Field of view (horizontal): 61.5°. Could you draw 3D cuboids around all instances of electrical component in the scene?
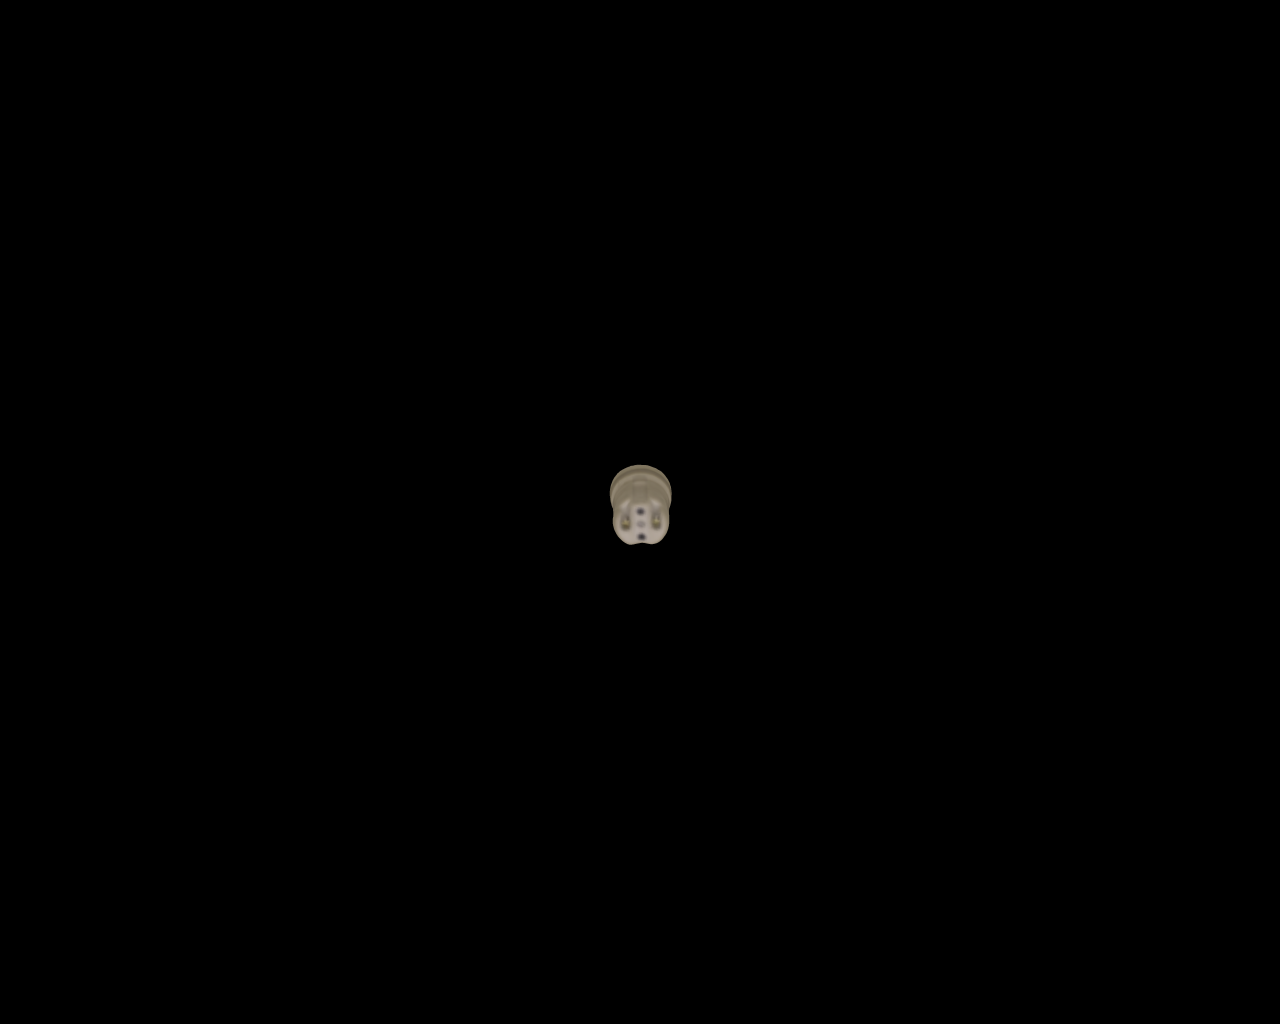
[{"bbox_3d":[0.001,-0.003,0.650,0.040,0.040,0.046,0,29,0],"label":"electrical component"}]
